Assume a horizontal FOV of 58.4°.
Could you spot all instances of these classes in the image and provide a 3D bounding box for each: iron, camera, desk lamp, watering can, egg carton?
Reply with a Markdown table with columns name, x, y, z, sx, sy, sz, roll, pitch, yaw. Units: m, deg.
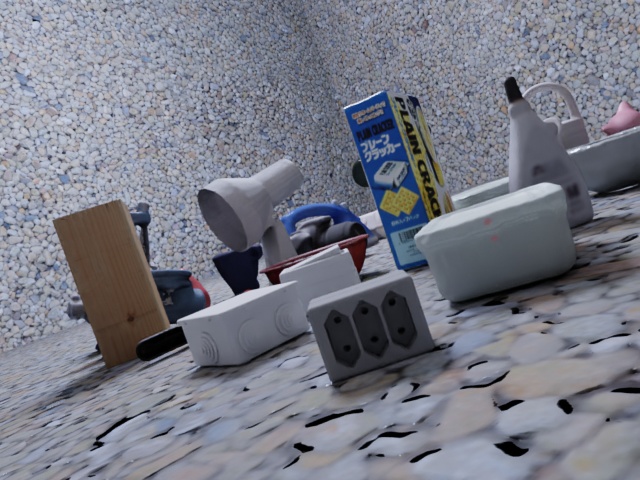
| name | x | y | z | sx | sy | sz | roll | pitch | yaw |
| --- | --- | --- | --- | --- | --- | --- | --- | --- | --- |
| iron | 0.002 | -0.021 | 1.266 | 0.259 | 0.141 | 0.118 | -20 | 2 | -25 |
| camera | 0.010 | 0.004 | 1.097 | 0.136 | 0.101 | 0.143 | -17 | 3 | 37 |
| desk lamp | -0.078 | -0.021 | 0.959 | 0.204 | 0.213 | 0.117 | -20 | 3 | -33 |
| watering can | 0.405 | -0.176 | 0.979 | 0.101 | 0.194 | 0.173 | -19 | 2 | 5 |
| egg carton | 0.157 | -0.042 | 1.437 | 0.107 | 0.069 | 0.150 | -20 | 2 | -23 |

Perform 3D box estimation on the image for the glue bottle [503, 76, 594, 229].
| name | x | y | z | sx | sy | sz | roll | pitch | yaw |
| --- | --- | --- | --- | --- | --- | --- | --- | --- | --- |
| glue bottle | 0.228 | -0.091 | 0.609 | 0.078 | 0.173 | 0.037 | -19 | 2 | -7 |

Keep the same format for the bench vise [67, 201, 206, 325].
| name | x | y | z | sx | sy | sz | roll | pitch | yaw |
| --- | --- | --- | --- | --- | --- | --- | --- | --- | --- |
| bench vise | -0.298 | 0.053 | 0.918 | 0.121 | 0.220 | 0.208 | -17 | 3 | 33 |

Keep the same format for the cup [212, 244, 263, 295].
| name | x | y | z | sx | sy | sz | roll | pitch | yaw |
| --- | --- | --- | --- | --- | --- | --- | --- | --- | --- |
| cup | -0.145 | 0.059 | 1.121 | 0.117 | 0.095 | 0.092 | -17 | 3 | 37 |

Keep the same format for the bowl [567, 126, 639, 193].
| name | x | y | z | sx | sy | sz | roll | pitch | yaw |
| --- | --- | --- | --- | --- | --- | --- | --- | --- | --- |
| bowl | 0.415 | -0.110 | 0.798 | 0.167 | 0.075 | 0.167 | -19 | 2 | 1 |

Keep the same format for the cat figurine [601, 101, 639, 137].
| name | x | y | z | sx | sy | sz | roll | pitch | yaw |
| --- | --- | --- | --- | --- | --- | --- | --- | --- | --- |
| cat figurine | 0.529 | -0.177 | 0.936 | 0.127 | 0.118 | 0.067 | -18 | 2 | 15 |

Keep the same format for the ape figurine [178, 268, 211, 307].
| name | x | y | z | sx | sy | sz | roll | pitch | yaw |
| --- | --- | --- | --- | --- | --- | --- | --- | --- | --- |
| ape figurine | -0.253 | 0.099 | 1.098 | 0.076 | 0.092 | 0.078 | -17 | 3 | 41 |

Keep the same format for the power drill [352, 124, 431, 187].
| name | x | y | z | sx | sy | sz | roll | pitch | yaw |
| --- | --- | --- | --- | --- | --- | --- | --- | --- | --- |
| power drill | 0.158 | -0.101 | 1.037 | 0.075 | 0.208 | 0.230 | -17 | 3 | 44 |

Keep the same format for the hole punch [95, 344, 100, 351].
| name | x | y | z | sx | sy | sz | roll | pitch | yaw |
| --- | --- | --- | --- | --- | --- | --- | --- | --- | --- |
| hole punch | -0.362 | 0.139 | 1.022 | 0.101 | 0.091 | 0.108 | -20 | 2 | -22 |
